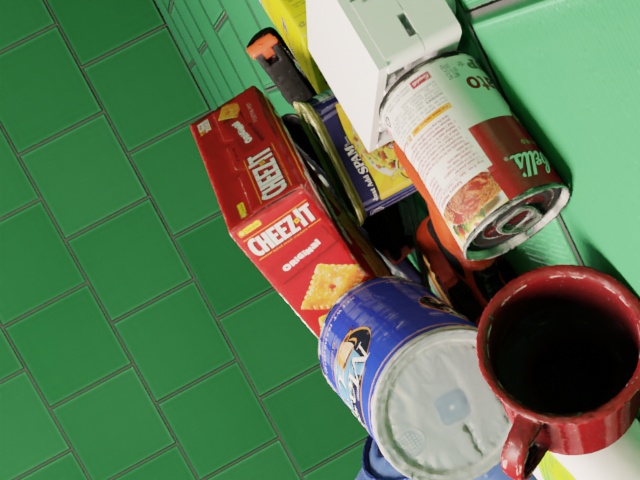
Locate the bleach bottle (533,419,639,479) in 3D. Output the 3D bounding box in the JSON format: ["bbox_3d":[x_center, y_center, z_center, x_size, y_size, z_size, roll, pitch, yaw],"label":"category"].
[{"bbox_3d":[0.210,0.179,0.623,0.251,0.068,0.102,50,167,54],"label":"bleach bottle"}]

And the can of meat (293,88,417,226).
[{"bbox_3d":[0.041,-0.075,0.790,0.102,0.084,0.057,63,175,-14],"label":"can of meat"}]

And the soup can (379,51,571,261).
[{"bbox_3d":[0.086,-0.048,0.607,0.102,0.068,0.068,60,174,23],"label":"soup can"}]

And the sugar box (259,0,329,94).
[{"bbox_3d":[-0.029,-0.218,0.930,0.176,0.048,0.093,57,174,28],"label":"sugar box"}]

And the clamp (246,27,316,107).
[{"bbox_3d":[-0.025,-0.159,1.042,0.165,0.036,0.209,60,-171,26],"label":"clamp"}]

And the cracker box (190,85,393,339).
[{"bbox_3d":[-0.006,0.001,0.851,0.213,0.072,0.164,53,-174,-37],"label":"cracker box"}]

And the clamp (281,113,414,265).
[{"bbox_3d":[0.024,-0.055,0.956,0.171,0.039,0.120,61,164,-16],"label":"clamp"}]

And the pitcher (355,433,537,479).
[{"bbox_3d":[0.145,0.222,0.831,0.149,0.144,0.242,-25,111,42],"label":"pitcher"}]

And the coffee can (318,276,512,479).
[{"bbox_3d":[0.064,0.089,0.719,0.103,0.102,0.140,64,173,-17],"label":"coffee can"}]

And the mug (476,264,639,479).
[{"bbox_3d":[0.134,0.082,0.600,0.093,0.117,0.081,20,160,25],"label":"mug"}]

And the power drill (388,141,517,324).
[{"bbox_3d":[0.112,0.015,0.727,0.184,0.057,0.187,58,173,35],"label":"power drill"}]

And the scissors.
[{"bbox_3d":[0.072,-0.024,0.882,0.096,0.016,0.202,-87,-16,-84],"label":"scissors"}]
